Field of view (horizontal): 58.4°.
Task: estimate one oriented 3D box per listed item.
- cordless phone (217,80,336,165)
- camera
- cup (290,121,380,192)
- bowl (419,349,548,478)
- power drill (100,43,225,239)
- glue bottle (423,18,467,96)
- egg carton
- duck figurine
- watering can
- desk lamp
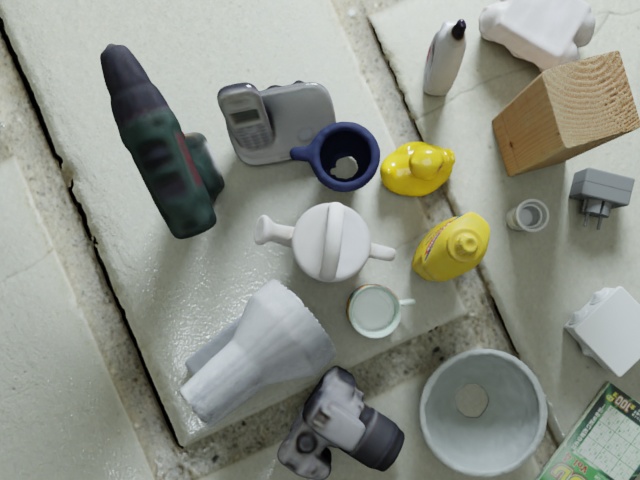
[{"bbox_3d":[-0.054,-0.163,0.736,0.147,0.185,0.094,-15,88,1],"label":"cordless phone"},{"bbox_3d":[0.033,0.264,0.763,0.137,0.101,0.143,32,89,2],"label":"camera"},{"bbox_3d":[0.020,-0.107,0.778,0.117,0.095,0.092,3,88,1],"label":"cup"},{"bbox_3d":[0.212,0.226,0.774,0.167,0.074,0.167,0,88,1],"label":"bowl"},{"bbox_3d":[-0.189,-0.110,0.725,0.075,0.208,0.230,-24,88,0],"label":"power drill"},{"bbox_3d":[0.166,-0.247,0.741,0.037,0.173,0.078,4,88,2],"label":"glue bottle"},{"bbox_3d":[0.300,-0.299,0.793,0.150,0.069,0.107,30,89,2],"label":"egg carton"},{"bbox_3d":[0.135,-0.101,0.781,0.104,0.086,0.077,-12,88,1],"label":"duck figurine"},{"bbox_3d":[0.006,0.005,0.725,0.173,0.194,0.101,-12,88,1],"label":"watering can"},{"bbox_3d":[-0.083,0.147,0.712,0.203,0.213,0.118,-40,88,0],"label":"desk lamp"}]
